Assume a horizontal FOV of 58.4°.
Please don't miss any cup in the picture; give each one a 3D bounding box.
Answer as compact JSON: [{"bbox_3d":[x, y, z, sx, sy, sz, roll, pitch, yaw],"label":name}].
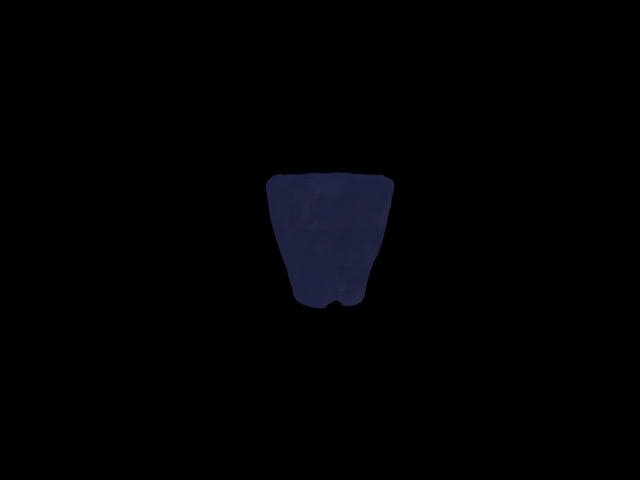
[{"bbox_3d":[0.004,0.001,0.400,0.091,0.095,0.118,1,5,16],"label":"cup"}]
